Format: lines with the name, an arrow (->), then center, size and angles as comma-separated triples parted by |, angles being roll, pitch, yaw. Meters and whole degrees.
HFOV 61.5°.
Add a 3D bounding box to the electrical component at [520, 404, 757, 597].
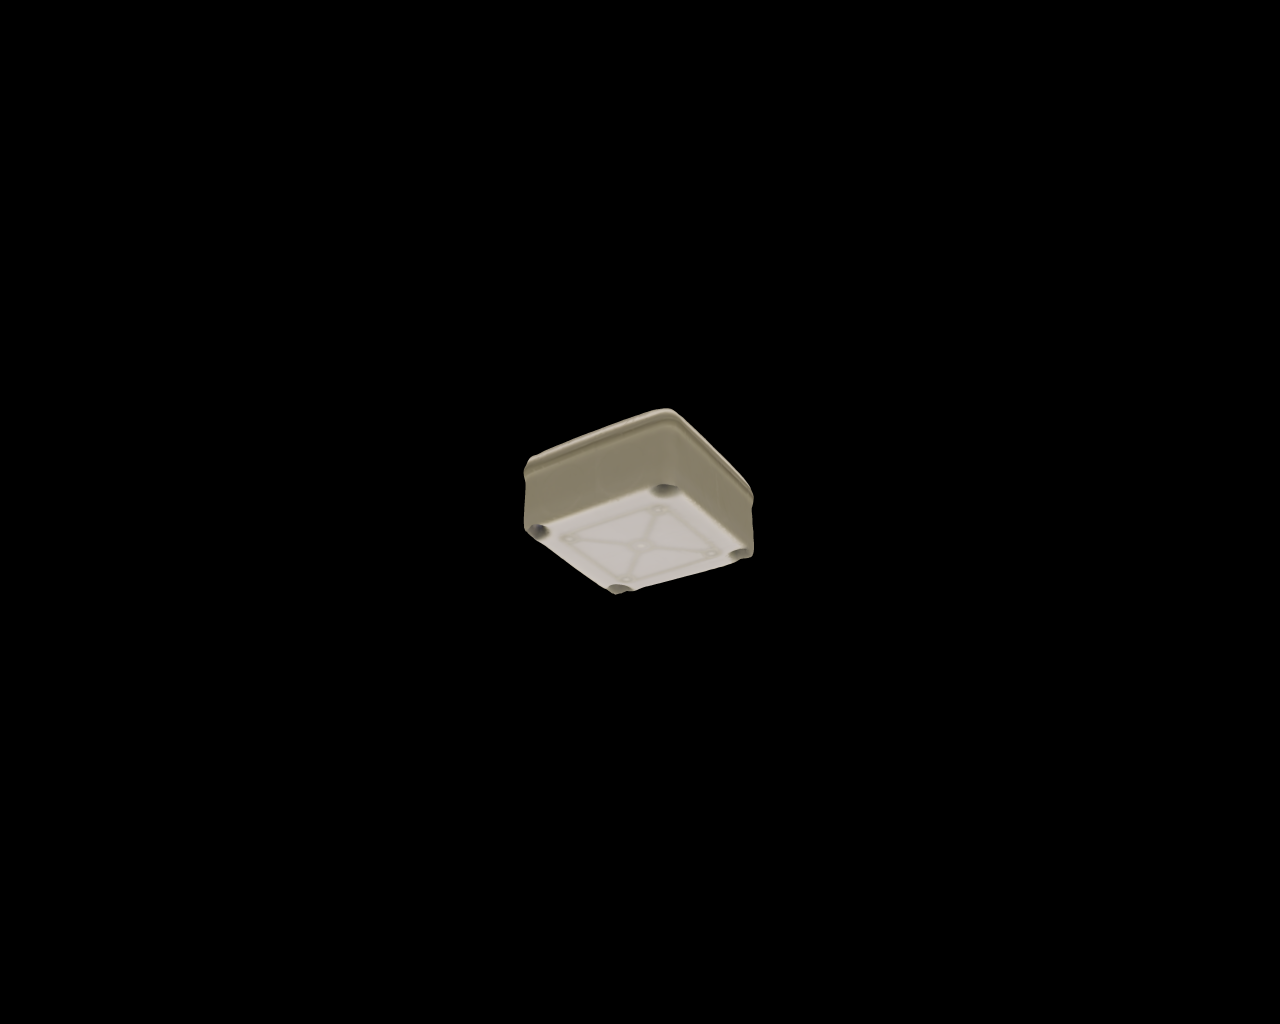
electrical component -> 0.001, -0.003, 0.650 | 0.108, 0.056, 0.108 | -18, -35, 27
